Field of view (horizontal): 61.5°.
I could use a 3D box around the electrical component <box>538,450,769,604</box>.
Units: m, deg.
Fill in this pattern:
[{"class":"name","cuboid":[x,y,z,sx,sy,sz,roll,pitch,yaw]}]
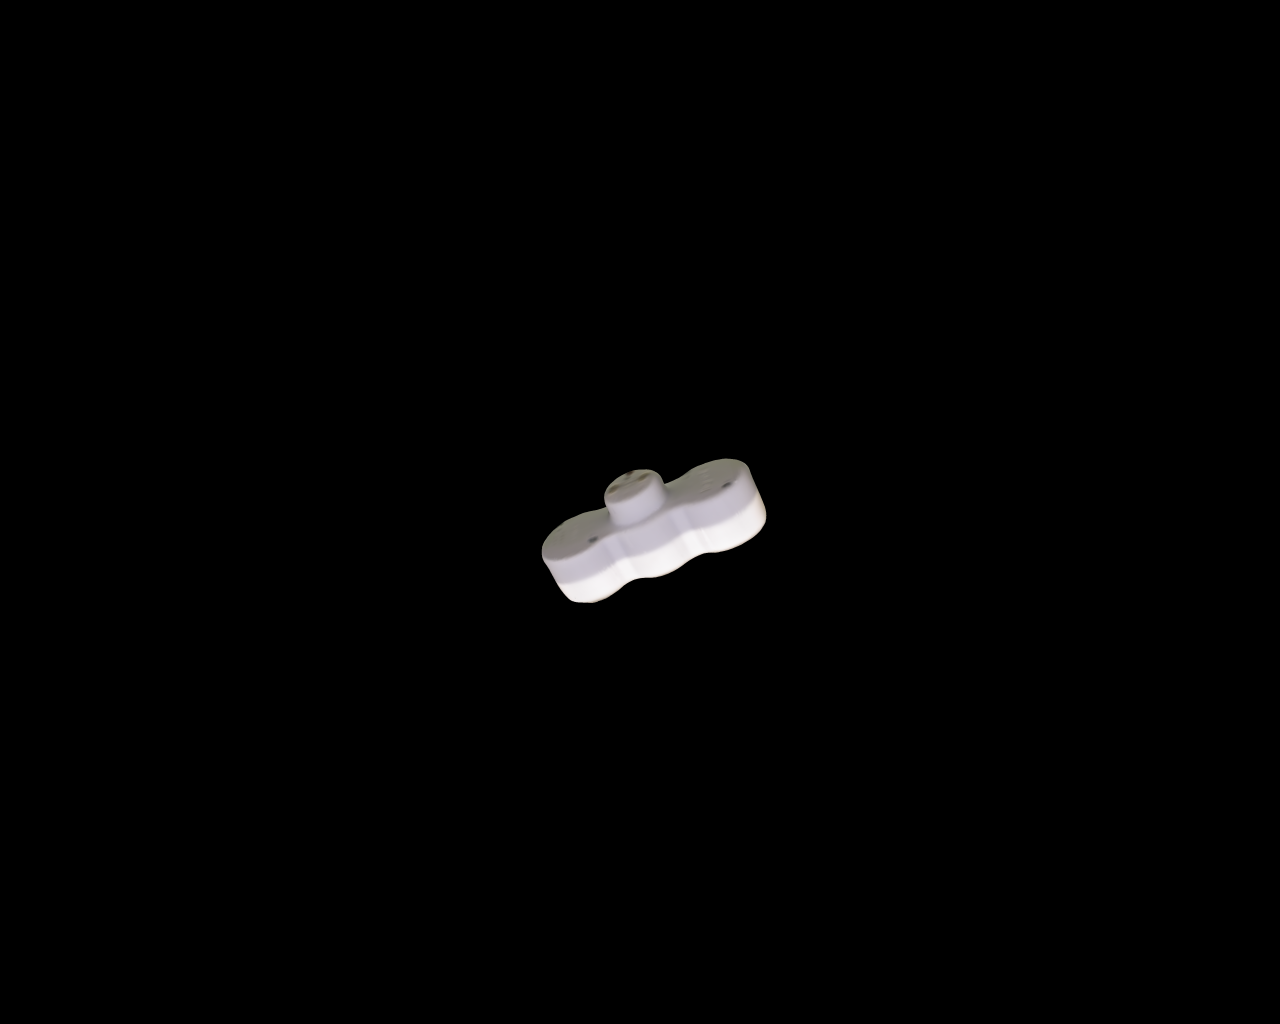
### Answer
[{"class":"electrical component","cuboid":[0.001,-0.003,0.650,0.138,0.073,0.052,-21,25,10]}]
